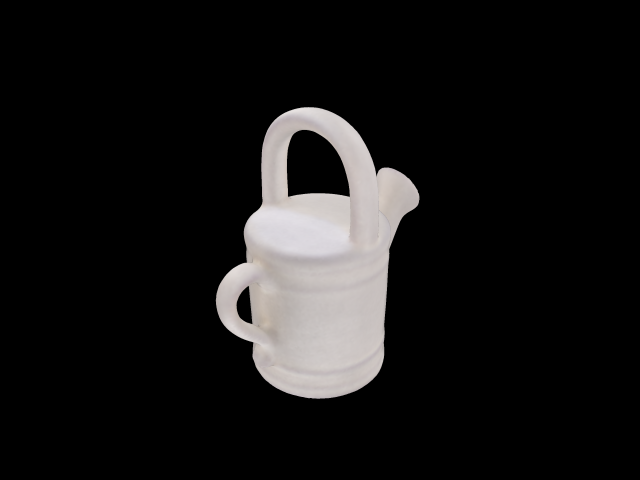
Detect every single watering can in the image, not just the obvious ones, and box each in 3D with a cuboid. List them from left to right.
[{"bbox_3d":[0.002,0.001,0.401,0.100,0.194,0.173,12,32,20],"label":"watering can"}]
